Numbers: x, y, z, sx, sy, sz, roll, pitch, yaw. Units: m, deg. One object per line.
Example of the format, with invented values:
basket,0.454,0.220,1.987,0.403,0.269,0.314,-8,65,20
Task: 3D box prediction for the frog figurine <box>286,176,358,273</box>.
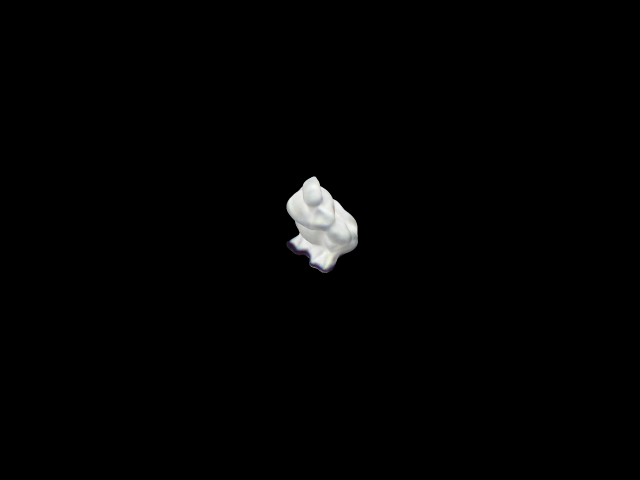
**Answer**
frog figurine,0.003,-0.043,0.850,0.123,0.156,0.140,-11,37,-15
